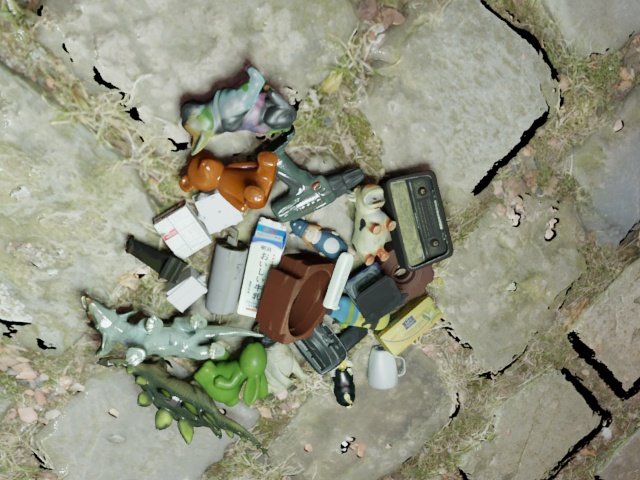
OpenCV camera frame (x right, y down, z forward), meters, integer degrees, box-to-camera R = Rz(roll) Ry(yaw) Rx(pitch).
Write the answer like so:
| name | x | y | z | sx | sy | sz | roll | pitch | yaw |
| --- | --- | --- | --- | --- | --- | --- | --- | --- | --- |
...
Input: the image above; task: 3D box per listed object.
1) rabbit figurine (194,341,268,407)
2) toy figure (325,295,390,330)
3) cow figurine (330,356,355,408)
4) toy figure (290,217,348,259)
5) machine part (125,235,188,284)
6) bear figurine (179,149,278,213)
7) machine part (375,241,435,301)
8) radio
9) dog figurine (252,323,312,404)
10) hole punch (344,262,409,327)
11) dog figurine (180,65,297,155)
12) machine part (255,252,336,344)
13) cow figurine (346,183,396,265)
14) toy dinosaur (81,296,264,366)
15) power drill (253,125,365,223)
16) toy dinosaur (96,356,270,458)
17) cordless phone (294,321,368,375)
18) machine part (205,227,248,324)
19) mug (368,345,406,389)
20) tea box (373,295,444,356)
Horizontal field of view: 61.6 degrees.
| name | x | y | z | sx | sy | sz | roll | pitch | yaw |
| --- | --- | --- | --- | --- | --- | --- | --- | --- | --- |
| rabbit figurine | -0.193 | 0.321 | 1.293 | 0.170 | 0.121 | 0.159 | -37 | 76 | 19 |
| toy figure | 0.093 | 0.189 | 1.387 | 0.180 | 0.089 | 0.082 | 14 | 112 | -23 |
| cow figurine | 0.058 | 0.367 | 1.446 | 0.068 | 0.098 | 0.167 | -11 | 114 | -4 |
| toy figure | -0.003 | -0.005 | 1.302 | 0.154 | 0.058 | 0.064 | 29 | 62 | -23 |
| machine part | -0.371 | 0.042 | 1.204 | 0.139 | 0.039 | 0.084 | 33 | 122 | -10 |
| bear figurine | -0.195 | -0.138 | 1.122 | 0.196 | 0.132 | 0.120 | 22 | 72 | -1 |
| machine part | 0.213 | 0.081 | 1.396 | 0.179 | 0.056 | 0.179 | -6 | 112 | -14 |
| radio | 0.235 | -0.050 | 1.306 | 0.131 | 0.073 | 0.229 | -16 | 98 | -10 |
| dog figurine | -0.135 | 0.305 | 1.383 | 0.172 | 0.121 | 0.190 | -32 | 89 | 23 |
| hole punch | 0.130 | 0.130 | 1.322 | 0.142 | 0.092 | 0.115 | -36 | 127 | -7 |
| dog figurine | -0.180 | -0.250 | 1.126 | 0.219 | 0.109 | 0.191 | -44 | 119 | 9 |
| machine part | -0.054 | 0.133 | 1.267 | 0.201 | 0.087 | 0.201 | -1 | 113 | -60 |
| cow figurine | 0.117 | -0.050 | 1.288 | 0.085 | 0.127 | 0.194 | -20 | 134 | -28 |
| toy dinosaur | -0.352 | 0.223 | 1.249 | 0.404 | 0.192 | 0.131 | 13 | 81 | -32 |
| power drill | -0.036 | -0.159 | 1.222 | 0.232 | 0.086 | 0.207 | -34 | 124 | 3 |
| toy dinosaur | -0.317 | 0.393 | 1.295 | 0.471 | 0.199 | 0.105 | 32 | 103 | -23 |
| cordless phone | 0.031 | 0.245 | 1.404 | 0.184 | 0.088 | 0.146 | -35 | 81 | -27 |
| machine part | -0.220 | 0.087 | 1.264 | 0.079 | 0.079 | 0.243 | 9 | 109 | -19 |
| mug | 0.184 | 0.344 | 1.483 | 0.110 | 0.081 | 0.107 | -8 | 103 | -9 |
| tea box | 0.230 | 0.222 | 1.416 | 0.169 | 0.098 | 0.068 | -37 | 93 | -6 |
